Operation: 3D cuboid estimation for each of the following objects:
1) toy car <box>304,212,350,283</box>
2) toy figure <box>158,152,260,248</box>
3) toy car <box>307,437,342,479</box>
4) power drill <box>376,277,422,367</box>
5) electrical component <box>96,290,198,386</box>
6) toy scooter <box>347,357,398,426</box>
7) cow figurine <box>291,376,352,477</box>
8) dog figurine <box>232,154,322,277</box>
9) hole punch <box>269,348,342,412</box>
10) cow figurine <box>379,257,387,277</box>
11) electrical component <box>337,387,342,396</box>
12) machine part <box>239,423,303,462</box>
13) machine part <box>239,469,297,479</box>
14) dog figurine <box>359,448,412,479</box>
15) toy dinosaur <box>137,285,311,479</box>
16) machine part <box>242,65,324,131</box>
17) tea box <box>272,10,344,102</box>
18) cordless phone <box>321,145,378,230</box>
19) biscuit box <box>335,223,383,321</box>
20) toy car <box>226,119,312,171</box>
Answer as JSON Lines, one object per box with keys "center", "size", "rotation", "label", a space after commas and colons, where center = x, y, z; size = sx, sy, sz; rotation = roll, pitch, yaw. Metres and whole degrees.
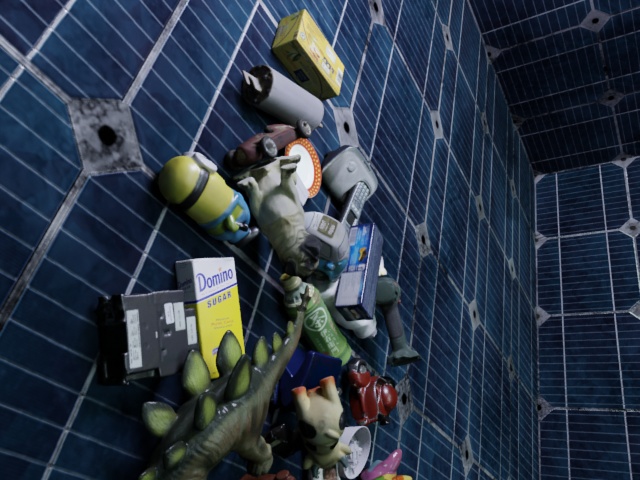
{"center": [-0.002, -0.003, 1.010], "size": [0.161, 0.103, 0.109], "rotation": [35, 49, -12], "label": "toy car"}
{"center": [-0.167, -0.055, 0.820], "size": [0.180, 0.082, 0.089], "rotation": [56, 38, -37], "label": "toy figure"}
{"center": [0.007, 0.417, 0.995], "size": [0.073, 0.056, 0.201], "rotation": [20, 66, -54], "label": "toy car"}
{"center": [0.175, 0.184, 1.245], "size": [0.232, 0.086, 0.207], "rotation": [46, 34, -69], "label": "power drill"}
{"center": [-0.222, 0.124, 0.708], "size": [0.134, 0.058, 0.115], "rotation": [6, 79, -58], "label": "electrical component"}
{"center": [0.112, 0.345, 1.151], "size": [0.183, 0.075, 0.135], "rotation": [45, 33, -41], "label": "toy scooter"}
{"center": [0.003, 0.305, 0.866], "size": [0.194, 0.085, 0.127], "rotation": [96, -21, -62], "label": "cow figurine"}
{"center": [-0.065, -0.040, 0.941], "size": [0.172, 0.121, 0.190], "rotation": [-85, 158, -67], "label": "dog figurine"}
{"center": [-0.025, 0.251, 0.962], "size": [0.142, 0.092, 0.116], "rotation": [31, 60, -55], "label": "hole punch"}
{"center": [0.088, 0.036, 1.213], "size": [0.167, 0.068, 0.098], "rotation": [18, 62, -59], "label": "cow figurine"}
{"center": [0.013, 0.308, 1.067], "size": [0.094, 0.021, 0.063], "rotation": [-37, 114, -55], "label": "electrical component"}
{"center": [-0.074, 0.334, 0.883], "size": [0.039, 0.084, 0.138], "rotation": [55, 9, 29], "label": "machine part"}
{"center": [-0.102, 0.386, 0.729], "size": [0.179, 0.179, 0.056], "rotation": [-34, 108, -56], "label": "machine part"}
{"center": [0.128, 0.518, 1.059], "size": [0.219, 0.192, 0.108], "rotation": [-32, 104, -40], "label": "dog figurine"}
{"center": [-0.126, 0.237, 0.736], "size": [0.471, 0.105, 0.198], "rotation": [-46, 138, -51], "label": "toy dinosaur"}
{"center": [-0.068, -0.269, 1.036], "size": [0.243, 0.079, 0.079], "rotation": [15, 70, -54], "label": "machine part"}
{"center": [-0.022, -0.387, 1.147], "size": [0.169, 0.068, 0.098], "rotation": [44, 46, -42], "label": "tea box"}
{"center": [0.049, -0.100, 1.175], "size": [0.146, 0.089, 0.184], "rotation": [51, 47, -40], "label": "cordless phone"}
{"center": [0.082, 0.061, 1.079], "size": [0.062, 0.059, 0.203], "rotation": [53, 39, -42], "label": "biscuit box"}
{"center": [-0.089, -0.177, 0.966], "size": [0.053, 0.089, 0.202], "rotation": [64, 35, -13], "label": "toy car"}
